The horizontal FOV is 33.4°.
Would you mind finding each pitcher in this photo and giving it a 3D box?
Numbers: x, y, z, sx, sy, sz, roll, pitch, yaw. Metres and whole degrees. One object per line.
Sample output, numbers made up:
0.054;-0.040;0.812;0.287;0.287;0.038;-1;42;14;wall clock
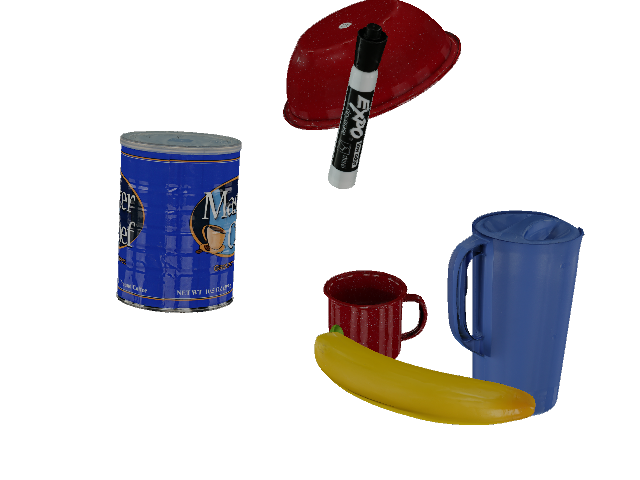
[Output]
0.240;0.092;1.327;0.149;0.243;0.144;6;19;17;pitcher

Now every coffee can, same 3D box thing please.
-0.123;-0.019;0.919;0.103;0.140;0.103;4;12;-1;coffee can

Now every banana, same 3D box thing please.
0.061;0.101;0.799;0.198;0.037;0.069;19;37;39;banana

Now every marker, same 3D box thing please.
0.023;-0.085;0.682;0.020;0.121;0.020;6;42;-6;marker

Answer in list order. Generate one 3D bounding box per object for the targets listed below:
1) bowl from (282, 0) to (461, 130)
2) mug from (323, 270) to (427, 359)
0.032;-0.158;0.893;0.162;0.055;0.162;-21;28;11;bowl
0.062;0.088;1.197;0.117;0.081;0.093;-4;24;-8;mug
